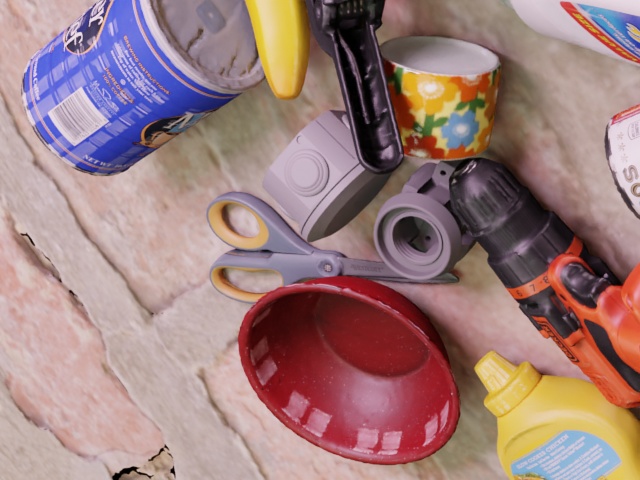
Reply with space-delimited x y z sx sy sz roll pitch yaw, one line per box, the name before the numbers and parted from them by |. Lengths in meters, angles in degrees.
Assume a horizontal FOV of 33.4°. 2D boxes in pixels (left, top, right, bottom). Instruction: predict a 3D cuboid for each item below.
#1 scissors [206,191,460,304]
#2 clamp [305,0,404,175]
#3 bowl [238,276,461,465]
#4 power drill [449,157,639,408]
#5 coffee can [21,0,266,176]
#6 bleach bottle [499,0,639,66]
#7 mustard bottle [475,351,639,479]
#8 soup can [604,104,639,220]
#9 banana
scissors | -0.005 0.001 0.749 0.202 0.016 0.096 -11 108 36
clamp | 0.018 -0.132 0.577 0.120 0.039 0.171 103 155 -45
bowl | 0.027 0.080 0.736 0.162 0.055 0.162 15 131 18
power drill | 0.156 0.028 0.570 0.184 0.057 0.188 47 175 -11
coffee can | -0.115 -0.115 0.700 0.141 0.102 0.103 -26 99 39
bleach bottle | 0.176 -0.106 0.496 0.251 0.102 0.068 29 90 55
mustard bottle | 0.172 0.146 0.688 0.191 0.058 0.096 46 134 3
soup can | 0.209 -0.053 0.552 0.102 0.068 0.068 -24 101 39
banana | -0.056 -0.181 0.654 0.197 0.069 0.037 52 173 -11
